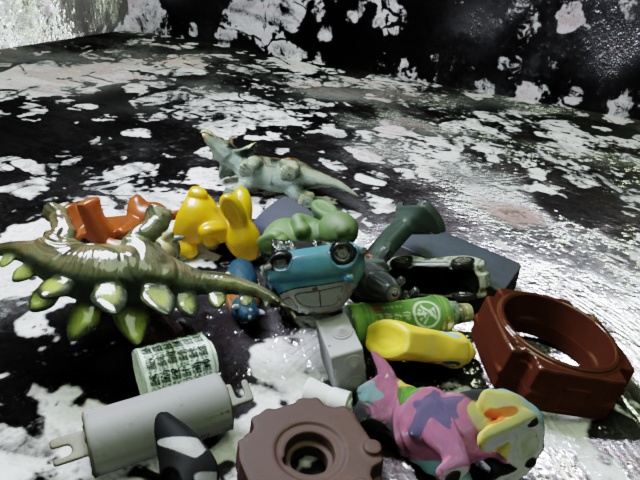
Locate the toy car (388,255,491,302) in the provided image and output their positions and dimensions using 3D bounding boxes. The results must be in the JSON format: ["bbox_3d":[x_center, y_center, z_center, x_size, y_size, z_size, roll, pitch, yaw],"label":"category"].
[{"bbox_3d":[0.206,0.067,0.971,0.202,0.073,0.056,-1,14,31],"label":"toy car"}]

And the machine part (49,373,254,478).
[{"bbox_3d":[-0.197,0.224,0.662,0.243,0.079,0.079,-10,33,-28],"label":"machine part"}]

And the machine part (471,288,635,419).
[{"bbox_3d":[0.352,0.167,0.830,0.201,0.087,0.201,10,28,-6],"label":"machine part"}]

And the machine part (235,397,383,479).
[{"bbox_3d":[-0.014,0.266,0.643,0.179,0.056,0.179,3,29,-2],"label":"machine part"}]

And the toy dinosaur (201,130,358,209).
[{"bbox_3d":[-0.105,-0.164,1.334,0.405,0.131,0.192,13,30,0],"label":"toy dinosaur"}]

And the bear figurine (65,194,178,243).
[{"bbox_3d":[-0.385,-0.046,1.057,0.120,0.131,0.196,-7,23,41],"label":"bear figurine"}]

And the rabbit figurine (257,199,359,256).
[{"bbox_3d":[-0.002,-0.003,0.984,0.170,0.121,0.159,-15,21,23],"label":"rabbit figurine"}]

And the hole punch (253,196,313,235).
[{"bbox_3d":[-0.075,-0.023,1.112,0.116,0.092,0.142,-25,45,-36],"label":"hole punch"}]

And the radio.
[{"bbox_3d":[0.264,0.055,1.050,0.230,0.073,0.131,27,34,29],"label":"radio"}]

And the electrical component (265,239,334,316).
[{"bbox_3d":[-0.031,0.067,0.909,0.115,0.134,0.058,0,30,-13],"label":"electrical component"}]

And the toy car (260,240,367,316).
[{"bbox_3d":[-0.004,0.061,0.799,0.162,0.103,0.109,-9,-10,-11],"label":"toy car"}]

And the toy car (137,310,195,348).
[{"bbox_3d":[-0.279,0.105,0.819,0.202,0.053,0.089,45,53,14],"label":"toy car"}]

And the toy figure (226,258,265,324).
[{"bbox_3d":[-0.132,0.093,0.927,0.064,0.057,0.155,-5,36,-8],"label":"toy figure"}]

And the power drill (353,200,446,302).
[{"bbox_3d":[0.124,0.023,0.931,0.207,0.086,0.232,-48,21,-17],"label":"power drill"}]

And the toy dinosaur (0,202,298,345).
[{"bbox_3d":[-0.268,0.050,0.767,0.472,0.105,0.199,2,46,-7],"label":"toy dinosaur"}]

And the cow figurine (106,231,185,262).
[{"bbox_3d":[-0.319,0.039,0.958,0.127,0.085,0.195,8,33,-1],"label":"cow figurine"}]

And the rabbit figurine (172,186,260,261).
[{"bbox_3d":[-0.188,-0.028,1.062,0.173,0.162,0.122,29,20,5],"label":"rabbit figurine"}]

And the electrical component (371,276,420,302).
[{"bbox_3d":[0.125,0.105,0.942,0.063,0.094,0.021,38,20,-21],"label":"electrical component"}]

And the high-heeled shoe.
[{"bbox_3d":[-0.160,0.290,0.525,0.145,0.086,0.249,-5,43,-43],"label":"high-heeled shoe"}]

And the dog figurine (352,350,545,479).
[{"bbox_3d":[0.147,0.218,0.689,0.191,0.108,0.219,-31,34,-10],"label":"dog figurine"}]
